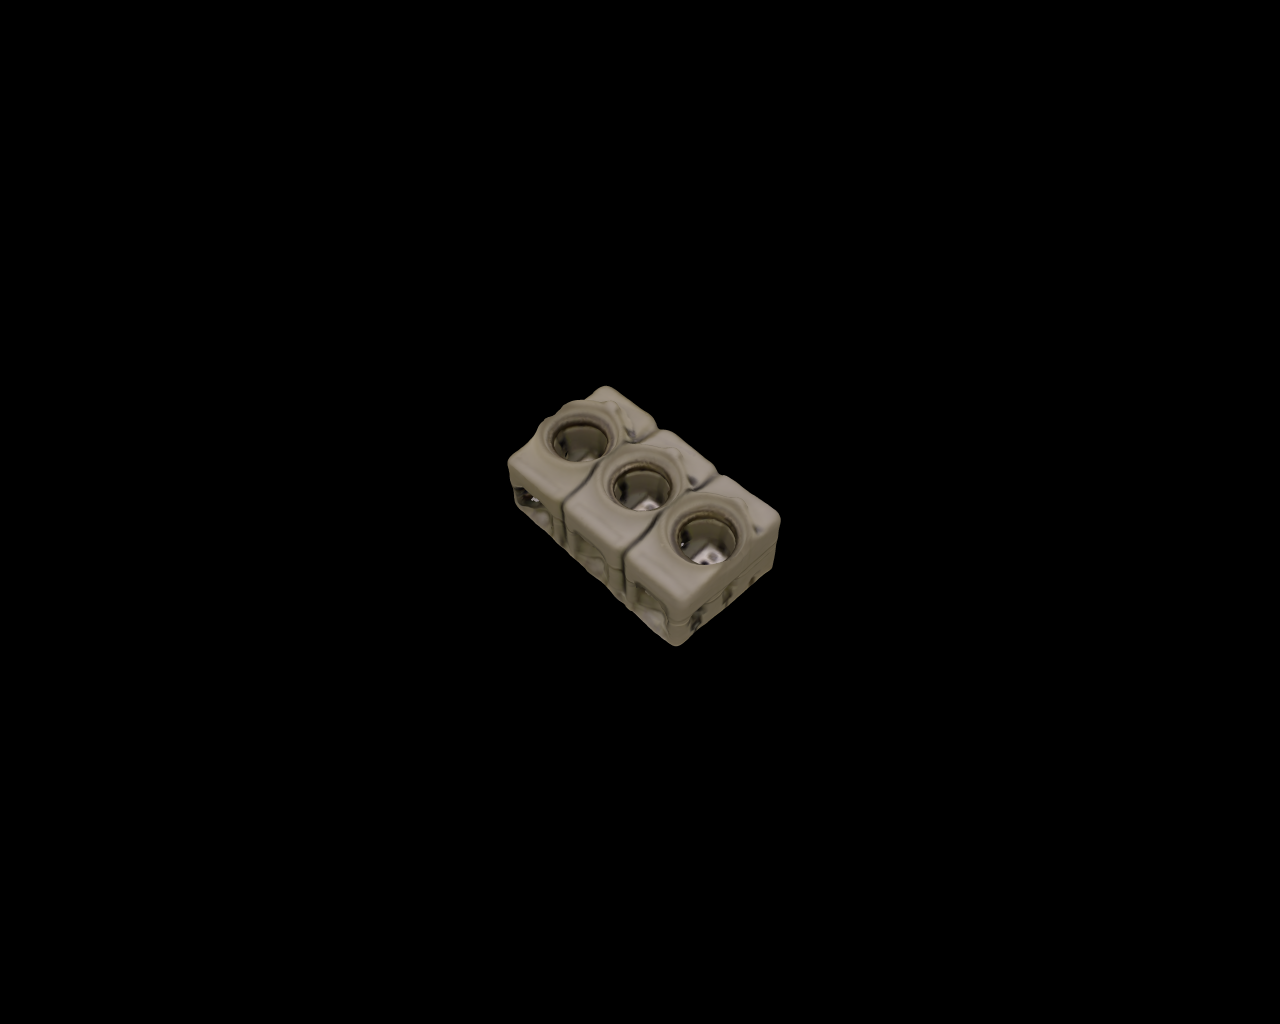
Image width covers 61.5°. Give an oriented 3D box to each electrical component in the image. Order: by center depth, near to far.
[{"bbox_3d":[0.001,-0.003,0.650,0.090,0.061,0.150,-39,63,-25],"label":"electrical component"}]
